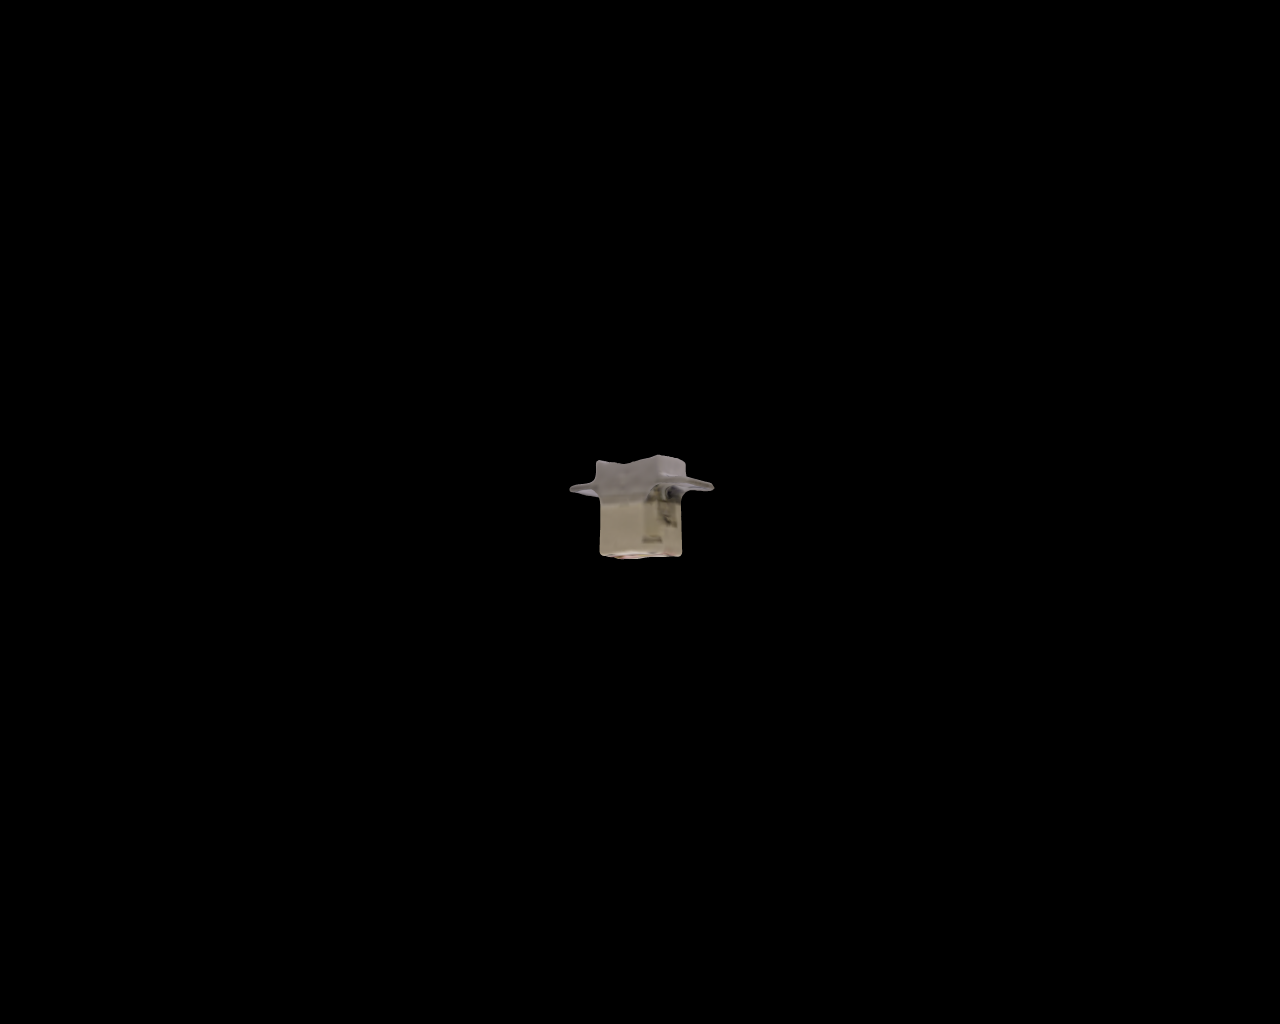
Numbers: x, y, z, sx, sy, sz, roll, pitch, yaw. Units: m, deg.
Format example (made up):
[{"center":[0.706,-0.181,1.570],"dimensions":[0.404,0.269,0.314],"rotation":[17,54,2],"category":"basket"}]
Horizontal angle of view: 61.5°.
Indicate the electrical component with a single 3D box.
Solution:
[{"center":[0.001,-0.003,0.650],"dimensions":[0.081,0.063,0.042],"rotation":[-4,-7,29],"category":"electrical component"}]
